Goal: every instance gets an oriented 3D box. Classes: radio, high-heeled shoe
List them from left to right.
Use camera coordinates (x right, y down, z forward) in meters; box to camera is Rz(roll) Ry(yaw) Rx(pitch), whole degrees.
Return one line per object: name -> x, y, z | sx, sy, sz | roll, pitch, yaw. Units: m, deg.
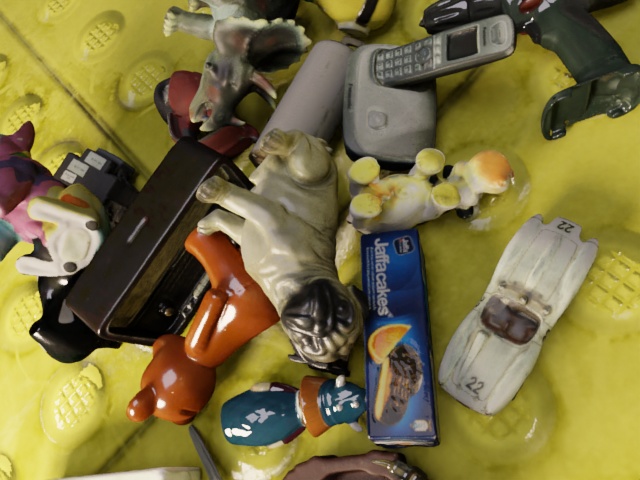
high-heeled shoe -> -0.336, 0.059, 0.660 | 0.249, 0.145, 0.086 | 40, 87, 27
radio -> -0.167, 0.009, 0.619 | 0.073, 0.131, 0.229 | 32, 84, 28

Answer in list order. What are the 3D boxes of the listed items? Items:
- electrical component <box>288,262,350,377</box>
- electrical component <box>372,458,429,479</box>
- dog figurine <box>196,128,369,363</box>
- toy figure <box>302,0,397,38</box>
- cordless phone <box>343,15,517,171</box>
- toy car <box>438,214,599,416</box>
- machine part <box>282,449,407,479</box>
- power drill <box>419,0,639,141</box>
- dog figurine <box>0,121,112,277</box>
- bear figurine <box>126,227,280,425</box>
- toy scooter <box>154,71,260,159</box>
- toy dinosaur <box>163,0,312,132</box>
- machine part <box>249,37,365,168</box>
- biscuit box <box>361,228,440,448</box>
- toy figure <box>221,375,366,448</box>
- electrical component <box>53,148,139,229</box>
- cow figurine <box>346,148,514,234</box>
electrical component -> 0.012, 0.076, 0.558 | 0.048, 0.074, 0.119 | 8, 70, 23
electrical component -> 0.064, 0.229, 0.435 | 0.078, 0.045, 0.102 | 29, 85, -3
dog figurine -> -0.003, 0.001, 0.512 | 0.172, 0.121, 0.190 | -42, 81, -14
toy figure -> 0.015, -0.319, 0.651 | 0.089, 0.180, 0.082 | -28, 44, 41
cordless phone -> 0.118, -0.153, 0.569 | 0.184, 0.088, 0.146 | -9, 66, 34
toy car -> 0.184, 0.066, 0.502 | 0.074, 0.056, 0.201 | 30, 84, 28
machine part -> 0.038, 0.276, 0.481 | 0.179, 0.056, 0.179 | -7, 69, 18
power drill -> 0.241, -0.212, 0.580 | 0.232, 0.085, 0.207 | -17, 58, 12
dog figurine -> -0.359, -0.064, 0.676 | 0.219, 0.191, 0.108 | -113, 38, -49
bear figurine -> -0.130, 0.099, 0.583 | 0.196, 0.120, 0.132 | -45, 57, 6
toy scooter -> -0.145, -0.153, 0.706 | 0.135, 0.075, 0.184 | -15, 69, 16
toy dinosaur -> -0.092, -0.320, 0.718 | 0.192, 0.131, 0.405 | 18, 50, -6
machine part -> -0.012, -0.150, 0.640 | 0.079, 0.079, 0.243 | 18, 72, 26
biscuit box -> 0.076, 0.090, 0.519 | 0.063, 0.059, 0.203 | -6, 62, 12
toy figure -> -0.024, 0.169, 0.544 | 0.155, 0.064, 0.058 | -14, 28, 11
electrical component -> -0.320, -0.061, 0.749 | 0.115, 0.058, 0.134 | 29, 83, 26
cow figurine -> 0.111, -0.044, 0.562 | 0.167, 0.098, 0.068 | -8, 67, 0
